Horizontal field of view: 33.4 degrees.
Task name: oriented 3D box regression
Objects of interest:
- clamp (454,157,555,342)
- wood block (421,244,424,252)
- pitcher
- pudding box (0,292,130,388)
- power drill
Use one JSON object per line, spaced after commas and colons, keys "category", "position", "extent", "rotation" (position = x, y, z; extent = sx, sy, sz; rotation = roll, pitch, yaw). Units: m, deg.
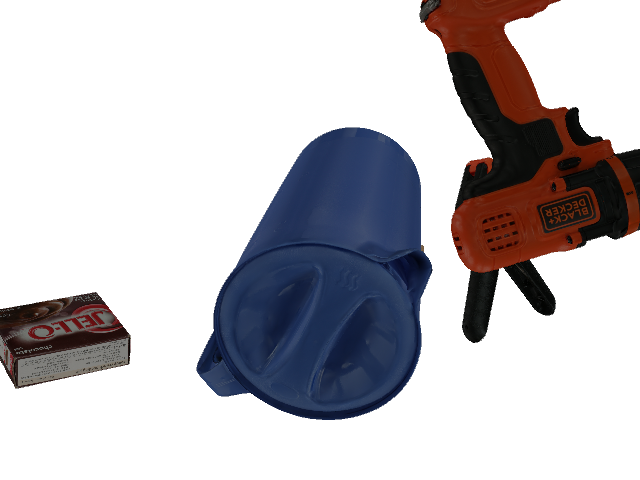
{"category": "clamp", "position": [0.160, 0.011, 1.009], "extent": [0.039, 0.171, 0.120], "rotation": [-14, 9, 47]}
{"category": "wood block", "position": [0.088, 0.077, 1.552], "extent": [0.091, 0.090, 0.206], "rotation": [6, 21, 13]}
{"category": "pitcher", "position": [0.004, 0.013, 0.777], "extent": [0.149, 0.145, 0.242], "rotation": [9, 28, 4]}
{"category": "pudding box", "position": [-0.247, 0.092, 1.006], "extent": [0.113, 0.039, 0.090], "rotation": [-12, 30, -29]}
{"category": "power drill", "position": [0.153, -0.088, 0.671], "extent": [0.184, 0.187, 0.057], "rotation": [-17, -1, -5]}
